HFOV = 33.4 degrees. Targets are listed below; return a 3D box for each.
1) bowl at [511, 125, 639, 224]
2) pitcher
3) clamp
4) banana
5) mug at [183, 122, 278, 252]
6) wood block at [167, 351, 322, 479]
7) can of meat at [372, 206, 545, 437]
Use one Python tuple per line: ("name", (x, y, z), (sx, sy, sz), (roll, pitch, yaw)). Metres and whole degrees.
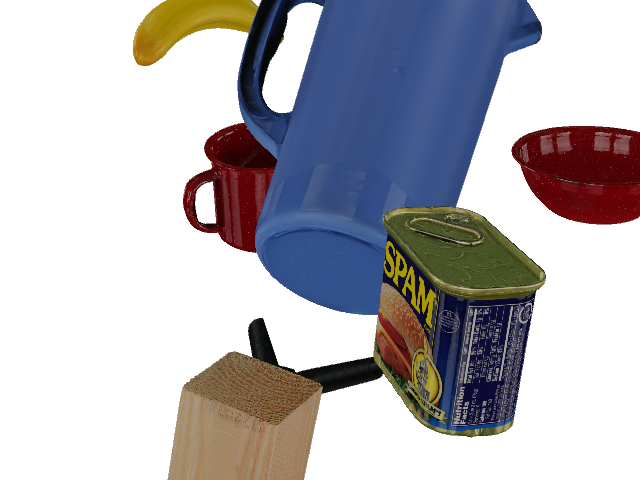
("bowl", (0.260, -0.058, 1.003), (0.162, 0.055, 0.162), (-1, 25, 0))
("pitcher", (0.032, -0.081, 0.684), (0.149, 0.242, 0.144), (-16, -45, 44))
("clamp", (-0.031, 0.152, 1.117), (0.165, 0.036, 0.209), (12, 26, 14))
("banana", (-0.114, -0.207, 1.013), (0.070, 0.037, 0.197), (45, 39, 19))
("mug", (-0.057, -0.039, 0.876), (0.117, 0.081, 0.093), (-19, 35, -27))
("wood block", (-0.072, 0.212, 0.900), (0.090, 0.206, 0.090), (18, 22, 19))
("can of meat", (0.066, 0.040, 0.546), (0.057, 0.084, 0.102), (-3, 24, -17))
